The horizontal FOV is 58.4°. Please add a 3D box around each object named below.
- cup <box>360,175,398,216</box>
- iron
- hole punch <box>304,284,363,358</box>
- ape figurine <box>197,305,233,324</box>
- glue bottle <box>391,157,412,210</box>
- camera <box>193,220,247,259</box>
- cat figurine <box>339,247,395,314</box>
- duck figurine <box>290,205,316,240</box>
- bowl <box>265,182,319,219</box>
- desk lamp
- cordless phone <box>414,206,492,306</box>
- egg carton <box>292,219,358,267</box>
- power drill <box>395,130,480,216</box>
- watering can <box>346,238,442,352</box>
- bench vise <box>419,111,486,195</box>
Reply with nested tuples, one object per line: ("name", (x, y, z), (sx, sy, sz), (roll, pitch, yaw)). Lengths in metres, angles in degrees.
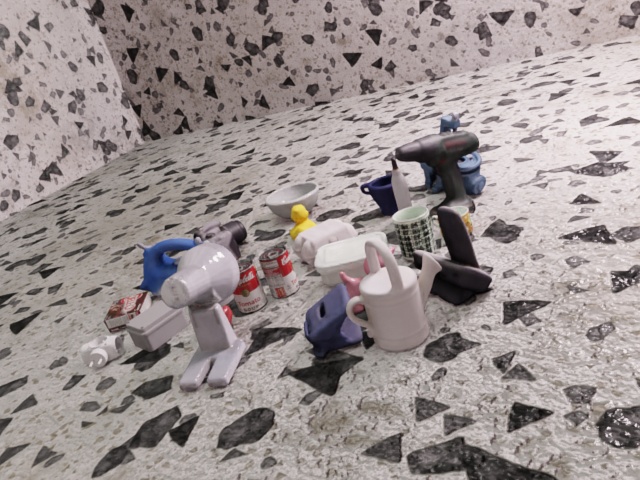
("cup", (0.166, -0.112, 1.514), (0.117, 0.095, 0.092), (-3, 27, 30))
("iron", (-0.335, 0.052, 1.435), (0.257, 0.142, 0.119), (-10, 24, 16))
("hole punch", (0.017, 0.144, 1.039), (0.101, 0.091, 0.108), (-17, 23, 1))
("ape figurine", (-0.228, 0.152, 1.193), (0.077, 0.092, 0.076), (-12, 23, 13))
("glue bottle", (0.199, -0.122, 1.412), (0.037, 0.173, 0.078), (-15, 23, 6))
("camera", (-0.265, -0.007, 1.572), (0.137, 0.101, 0.142), (-32, 27, -31))
("cat figurine", (0.099, 0.067, 1.123), (0.128, 0.118, 0.067), (-19, 23, -3))
("duck figurine", (-0.052, -0.050, 1.539), (0.077, 0.086, 0.104), (-12, 23, 11))
("bowl", (-0.075, -0.109, 1.704), (0.167, 0.075, 0.167), (-15, 23, 7))
("desk lamp", (-0.216, 0.132, 1.072), (0.117, 0.214, 0.203), (-11, 23, 14))
("cordless phone", (0.233, 0.013, 1.063), (0.094, 0.185, 0.147), (-29, 26, -26))
("egg carton", (0.013, 0.005, 1.388), (0.150, 0.069, 0.107), (-26, 24, -21))
("power drill", (0.296, -0.164, 1.392), (0.230, 0.209, 0.075), (-27, 25, -22))
("watering can", (0.124, 0.080, 0.976), (0.173, 0.194, 0.100), (-33, 27, -32))
("bench vise", (0.322, -0.224, 1.497), (0.206, 0.220, 0.122), (2, 30, 38))
